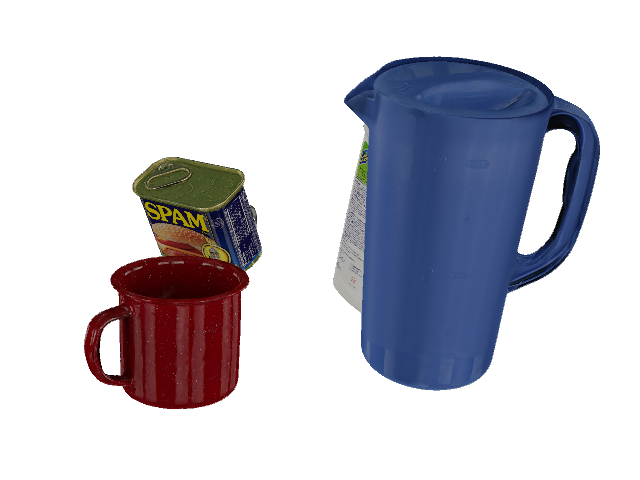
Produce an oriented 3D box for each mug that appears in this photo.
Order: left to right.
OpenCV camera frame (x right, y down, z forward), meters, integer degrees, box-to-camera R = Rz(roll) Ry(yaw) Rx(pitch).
[{"bbox_3d":[-0.105,0.065,0.724,0.117,0.081,0.093,-13,23,-40],"label":"mug"}]

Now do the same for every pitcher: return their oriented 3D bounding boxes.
[{"bbox_3d":[0.105,-0.009,0.819,0.144,0.243,0.149,-19,35,-37],"label":"pitcher"}]

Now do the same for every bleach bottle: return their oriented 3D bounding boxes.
[{"bbox_3d":[0.073,-0.051,1.153,0.068,0.251,0.103,-1,22,-27],"label":"bleach bottle"}]

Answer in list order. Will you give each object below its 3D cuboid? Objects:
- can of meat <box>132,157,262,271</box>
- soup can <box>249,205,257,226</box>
[{"bbox_3d":[-0.107,-0.019,0.944,0.102,0.084,0.057,13,46,31],"label":"can of meat"},{"bbox_3d":[-0.134,-0.020,1.248,0.102,0.068,0.068,15,5,18],"label":"soup can"}]
